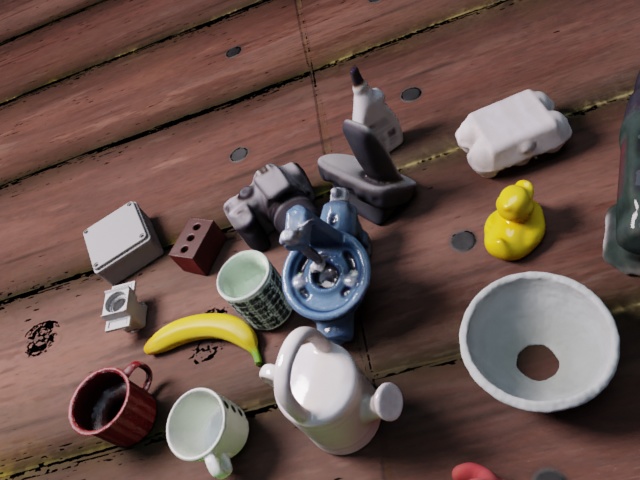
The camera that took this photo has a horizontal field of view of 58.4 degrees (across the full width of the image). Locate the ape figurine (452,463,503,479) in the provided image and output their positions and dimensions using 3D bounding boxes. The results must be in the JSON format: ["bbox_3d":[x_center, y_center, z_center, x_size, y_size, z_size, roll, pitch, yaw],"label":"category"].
[{"bbox_3d":[0.161,0.262,0.577,0.076,0.092,0.078,-1,56,22],"label":"ape figurine"}]

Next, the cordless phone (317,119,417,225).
[{"bbox_3d":[0.054,-0.122,0.838,0.147,0.185,0.094,26,69,35],"label":"cordless phone"}]

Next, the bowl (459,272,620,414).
[{"bbox_3d":[0.247,0.124,0.653,0.167,0.075,0.167,-11,53,15],"label":"bowl"}]

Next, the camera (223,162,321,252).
[{"bbox_3d":[-0.063,-0.043,0.884,0.143,0.101,0.136,-35,50,-4],"label":"camera"}]

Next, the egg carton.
[{"bbox_3d":[0.283,-0.155,0.844,0.150,0.070,0.107,-23,51,6],"label":"egg carton"}]

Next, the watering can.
[{"bbox_3d":[0.007,0.165,0.644,0.172,0.195,0.101,-11,53,15],"label":"watering can"}]

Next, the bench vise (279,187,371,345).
[{"bbox_3d":[-0.004,0.006,0.747,0.121,0.220,0.207,-19,51,9],"label":"bench vise"}]

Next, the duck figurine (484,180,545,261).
[{"bbox_3d":[0.254,-0.031,0.755,0.077,0.086,0.105,21,66,33],"label":"duck figurine"}]

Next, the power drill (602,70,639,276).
[{"bbox_3d":[0.370,-0.064,0.651,0.075,0.209,0.230,5,58,25],"label":"power drill"}]

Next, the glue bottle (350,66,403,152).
[{"bbox_3d":[0.077,-0.201,0.894,0.078,0.174,0.037,-32,50,-2],"label":"glue bottle"}]
